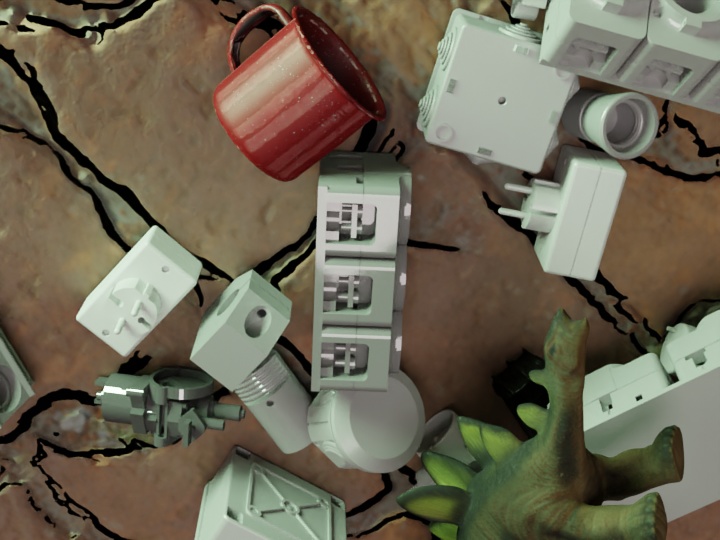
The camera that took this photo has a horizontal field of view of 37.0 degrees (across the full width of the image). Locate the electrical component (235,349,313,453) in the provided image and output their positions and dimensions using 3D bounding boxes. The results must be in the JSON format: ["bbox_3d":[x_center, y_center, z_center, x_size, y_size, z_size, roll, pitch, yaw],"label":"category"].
[{"bbox_3d":[-0.065,0.096,0.821,0.043,0.043,0.081,-31,109,11],"label":"electrical component"}]

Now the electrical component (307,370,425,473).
[{"bbox_3d":[0.004,0.112,0.807,0.080,0.051,0.080,7,77,-32],"label":"electrical component"}]

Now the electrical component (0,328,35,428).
[{"bbox_3d":[-0.304,0.059,0.791,0.063,0.078,0.121,-13,114,28],"label":"electrical component"}]

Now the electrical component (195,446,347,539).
[{"bbox_3d":[-0.068,0.203,0.830,0.109,0.108,0.056,30,106,-12],"label":"electrical component"}]

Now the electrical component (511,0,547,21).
[{"bbox_3d":[0.095,-0.200,0.701,0.055,0.048,0.066,6,112,-11],"label":"electrical component"}]

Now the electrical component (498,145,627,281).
[{"bbox_3d":[0.137,-0.044,0.764,0.076,0.047,0.083,10,112,-5],"label":"electrical component"}]

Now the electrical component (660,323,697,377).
[{"bbox_3d":[0.266,0.068,0.815,0.078,0.040,0.040,18,111,-8],"label":"electrical component"}]

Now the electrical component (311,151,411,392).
[{"bbox_3d":[0.000,0.000,0.757,0.062,0.089,0.150,2,112,-2],"label":"electrical component"}]

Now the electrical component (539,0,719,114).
[{"bbox_3d":[0.200,-0.164,0.684,0.150,0.061,0.089,14,68,-6],"label":"electrical component"}]

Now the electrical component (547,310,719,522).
[{"bbox_3d":[0.243,0.105,0.776,0.186,0.060,0.105,-29,114,15],"label":"electrical component"}]

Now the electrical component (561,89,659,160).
[{"bbox_3d":[0.166,-0.102,0.730,0.044,0.065,0.044,-6,108,-18],"label":"electrical component"}]

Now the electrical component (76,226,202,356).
[{"bbox_3d":[-0.161,0.023,0.772,0.047,0.075,0.083,41,106,-15],"label":"electrical component"}]

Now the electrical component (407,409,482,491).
[{"bbox_3d":[0.071,0.161,0.849,0.079,0.043,0.077,-42,107,16],"label":"electrical component"}]

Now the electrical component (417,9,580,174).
[{"bbox_3d":[0.094,-0.120,0.731,0.100,0.048,0.099,15,111,-7],"label":"electrical component"}]
